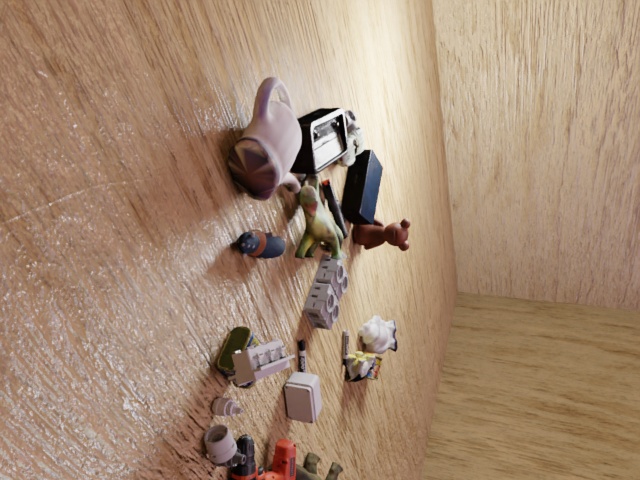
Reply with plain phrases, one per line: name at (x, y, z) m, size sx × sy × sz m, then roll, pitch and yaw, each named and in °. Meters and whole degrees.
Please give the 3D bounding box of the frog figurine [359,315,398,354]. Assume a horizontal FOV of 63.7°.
frog figurine at (0.195, 0.345, 1.874) m, size 0.159 × 0.123 × 0.137 m, roll 8°, pitch 95°, yaw -31°

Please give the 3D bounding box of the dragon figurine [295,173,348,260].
dragon figurine at (0.004, -0.068, 1.360) m, size 0.411 × 0.122 × 0.243 m, roll -18°, pitch 104°, yaw -83°

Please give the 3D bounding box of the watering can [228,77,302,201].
watering can at (-0.097, -0.171, 1.102) m, size 0.339 × 0.104 × 0.229 m, roll 82°, pitch 25°, yaw -47°
